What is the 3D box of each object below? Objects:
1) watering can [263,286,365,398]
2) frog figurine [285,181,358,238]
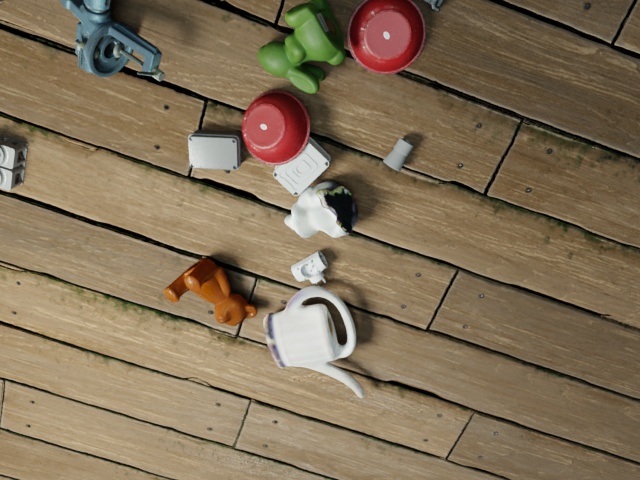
[{"bbox_3d":[-0.014,0.273,1.286,0.224,0.106,0.342,-11,111,9],"label":"watering can"},{"bbox_3d":[0.004,-0.059,1.169,0.136,0.125,0.158,38,147,-21],"label":"frog figurine"}]
